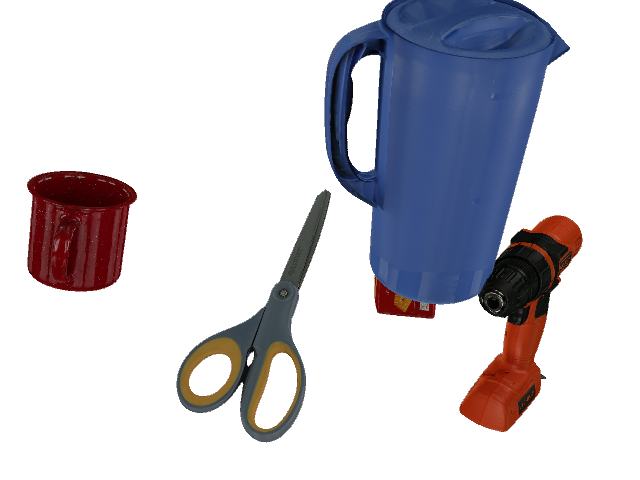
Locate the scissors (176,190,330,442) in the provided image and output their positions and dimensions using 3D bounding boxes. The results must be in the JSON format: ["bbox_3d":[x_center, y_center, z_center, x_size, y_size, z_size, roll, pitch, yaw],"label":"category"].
[{"bbox_3d":[-0.045,0.046,0.744,0.096,0.201,0.016,-1,-35,7],"label":"scissors"}]

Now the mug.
[{"bbox_3d":[-0.211,-0.003,0.920,0.093,0.081,0.117,9,21,-5],"label":"mug"}]

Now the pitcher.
[{"bbox_3d":[0.093,-0.071,0.869,0.149,0.243,0.144,24,38,25],"label":"pitcher"}]

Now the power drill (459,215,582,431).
[{"bbox_3d":[0.182,0.082,0.997,0.057,0.188,0.184,24,31,25],"label":"power drill"}]

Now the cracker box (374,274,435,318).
[{"bbox_3d":[0.102,-0.032,1.212,0.072,0.164,0.213,3,23,6],"label":"cracker box"}]
